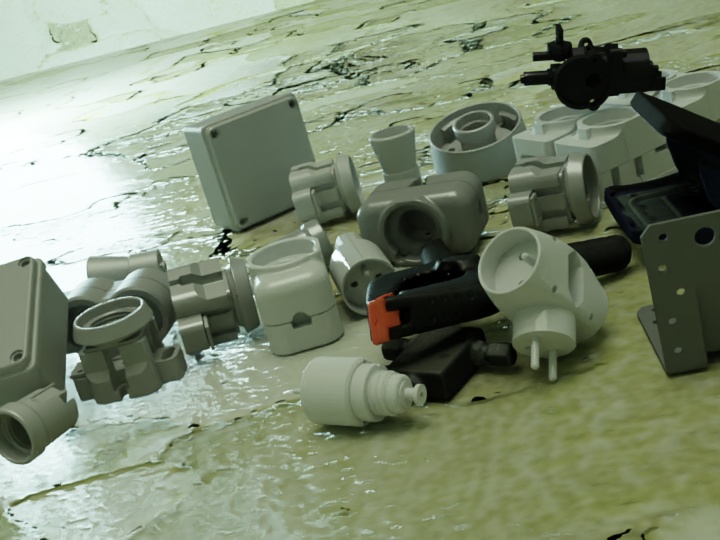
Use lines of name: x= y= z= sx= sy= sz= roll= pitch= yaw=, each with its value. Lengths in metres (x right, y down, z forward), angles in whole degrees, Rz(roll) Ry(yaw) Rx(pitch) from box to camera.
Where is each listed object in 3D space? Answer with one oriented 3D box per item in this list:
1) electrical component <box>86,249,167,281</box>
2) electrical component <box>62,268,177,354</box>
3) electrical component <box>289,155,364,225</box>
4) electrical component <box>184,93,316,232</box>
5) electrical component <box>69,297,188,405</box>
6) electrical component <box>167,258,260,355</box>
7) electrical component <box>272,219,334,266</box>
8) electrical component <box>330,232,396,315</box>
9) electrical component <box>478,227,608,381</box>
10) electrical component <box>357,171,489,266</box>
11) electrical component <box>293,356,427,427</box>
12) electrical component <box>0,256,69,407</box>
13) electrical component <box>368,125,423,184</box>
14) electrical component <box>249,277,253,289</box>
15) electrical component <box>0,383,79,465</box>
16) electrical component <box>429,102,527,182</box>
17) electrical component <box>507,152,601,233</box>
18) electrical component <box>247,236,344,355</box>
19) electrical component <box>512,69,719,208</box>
electrical component: x=-0.203 y=0.004 z=0.947 sx=0.065 sy=0.044 sz=0.044 roll=-10 pitch=20 yaw=-1
electrical component: x=-0.207 y=0.030 z=0.860 sx=0.138 sy=0.052 sz=0.073 roll=-11 pitch=21 yaw=11
electrical component: x=-0.030 y=-0.075 z=1.007 sx=0.057 sy=0.058 sz=0.078 roll=-15 pitch=20 yaw=7
electrical component: x=-0.105 y=-0.108 z=1.071 sx=0.109 sy=0.108 sz=0.056 roll=-26 pitch=20 yaw=-28
electrical component: x=-0.169 y=0.055 z=0.763 sx=0.078 sy=0.057 sz=0.058 roll=-13 pitch=20 yaw=6
electrical component: x=-0.108 y=0.023 z=0.798 sx=0.057 sy=0.058 sz=0.078 roll=-14 pitch=39 yaw=-7
electrical component: x=-0.050 y=-0.015 z=0.888 sx=0.046 sy=0.040 sz=0.040 roll=-26 pitch=22 yaw=-11
electrical component: x=0.000 y=0.000 z=0.807 sx=0.043 sy=0.043 sz=0.081 roll=-17 pitch=20 yaw=-6
electrical component: x=0.109 y=0.026 z=0.634 sx=0.043 sy=0.077 sz=0.079 roll=-19 pitch=53 yaw=37
electrical component: x=0.050 y=-0.040 z=0.863 sx=0.095 sy=0.053 sz=0.059 roll=-7 pitch=22 yaw=21
electrical component: x=0.002 y=0.071 z=0.626 sx=0.078 sy=0.040 sz=0.040 roll=-2 pitch=24 yaw=32
electrical component: x=-0.270 y=0.057 z=0.769 sx=0.109 sy=0.056 sz=0.108 roll=-18 pitch=46 yaw=5
electrical component: x=0.037 y=-0.098 z=1.005 sx=0.044 sy=0.065 sz=0.044 roll=-13 pitch=20 yaw=5
electrical component: x=-0.071 y=0.008 z=0.849 sx=0.061 sy=0.035 sz=0.035 roll=-20 pitch=21 yaw=-5
electrical component: x=-0.213 y=0.099 z=0.705 sx=0.040 sy=0.040 sz=0.046 roll=-3 pitch=19 yaw=29
electrical component: x=0.117 y=-0.117 z=1.036 sx=0.099 sy=0.064 sz=0.099 roll=-14 pitch=34 yaw=10
electrical component: x=0.153 y=-0.061 z=0.840 sx=0.057 sy=0.058 sz=0.078 roll=-8 pitch=21 yaw=26
electrical component: x=-0.048 y=0.013 z=0.783 sx=0.054 sy=0.059 sz=0.095 roll=-16 pitch=20 yaw=-2
electrical component: x=0.238 y=-0.121 z=0.933 sx=0.186 sy=0.060 sz=0.105 roll=-25 pitch=22 yaw=-25
